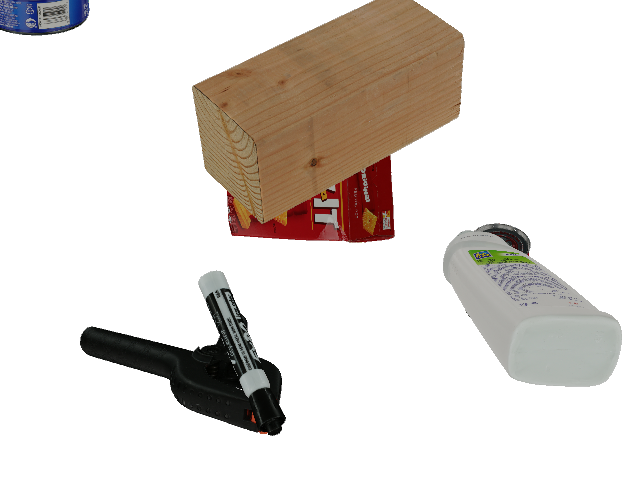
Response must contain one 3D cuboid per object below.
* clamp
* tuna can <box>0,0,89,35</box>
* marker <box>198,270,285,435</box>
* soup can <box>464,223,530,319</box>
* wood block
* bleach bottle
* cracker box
[{"bbox_3d":[-0.089,0.108,0.924,0.164,0.036,0.210,-8,21,-39],"label":"clamp"},{"bbox_3d":[-0.227,-0.195,0.847,0.086,0.034,0.086,4,35,-3],"label":"tuna can"},{"bbox_3d":[-0.051,0.073,0.693,0.020,0.121,0.020,-19,-31,-12],"label":"marker"},{"bbox_3d":[0.202,0.041,1.227,0.068,0.102,0.068,-1,39,0],"label":"soup can"},{"bbox_3d":[0.010,-0.113,0.874,0.205,0.091,0.090,-29,52,-23],"label":"wood block"},{"bbox_3d":[0.180,0.047,0.991,0.102,0.068,0.251,3,20,-11],"label":"bleach bottle"},{"bbox_3d":[-0.020,-0.083,1.147,0.071,0.164,0.214,-8,7,-38],"label":"cracker box"}]
